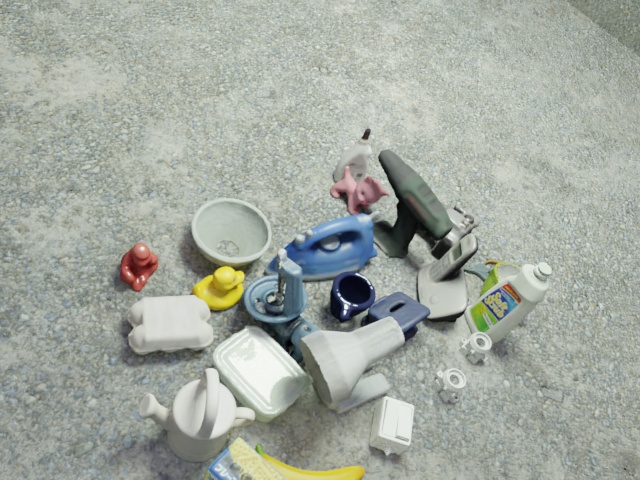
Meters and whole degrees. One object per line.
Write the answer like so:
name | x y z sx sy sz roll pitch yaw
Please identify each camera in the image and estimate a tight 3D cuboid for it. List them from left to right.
camera | 0.303 -0.047 1.397 0.136 0.100 0.143 40 51 13

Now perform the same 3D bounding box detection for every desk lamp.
desk lamp | 0.053 0.221 1.022 0.204 0.213 0.117 -16 60 -29

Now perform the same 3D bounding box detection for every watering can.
watering can | -0.191 0.274 0.904 0.173 0.194 0.100 -12 58 -27

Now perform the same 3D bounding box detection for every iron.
iron | 0.011 0.004 1.223 0.259 0.141 0.118 -15 60 -29

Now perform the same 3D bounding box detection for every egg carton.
egg carton | -0.273 0.156 1.048 0.151 0.069 0.107 -2 54 -21

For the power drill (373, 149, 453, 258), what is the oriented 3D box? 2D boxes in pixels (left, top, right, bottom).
power drill | 0.186 -0.065 1.297 0.076 0.208 0.229 -33 69 -36

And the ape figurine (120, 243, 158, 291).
ape figurine | -0.346 0.041 1.097 0.078 0.092 0.076 -18 61 -30

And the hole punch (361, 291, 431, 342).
hole punch | 0.157 0.157 1.190 0.109 0.091 0.101 -27 66 -34

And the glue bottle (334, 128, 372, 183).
glue bottle | 0.092 -0.206 1.396 0.078 0.173 0.037 5 52 -16

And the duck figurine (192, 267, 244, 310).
duck figurine | -0.195 0.087 1.120 0.105 0.086 0.077 -9 57 -26

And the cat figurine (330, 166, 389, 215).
cat figurine | 0.098 -0.124 1.371 0.127 0.117 0.067 44 52 16

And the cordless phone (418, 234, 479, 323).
cordless phone | 0.286 0.083 1.234 0.094 0.185 0.147 9 51 -13

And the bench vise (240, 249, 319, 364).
bench vise | -0.046 0.118 1.062 0.207 0.219 0.122 29 49 4

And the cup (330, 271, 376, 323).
cup | 0.054 0.134 1.168 0.091 0.095 0.118 24 49 0

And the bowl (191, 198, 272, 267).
bowl | -0.189 -0.003 1.200 0.168 0.074 0.167 10 51 -12
